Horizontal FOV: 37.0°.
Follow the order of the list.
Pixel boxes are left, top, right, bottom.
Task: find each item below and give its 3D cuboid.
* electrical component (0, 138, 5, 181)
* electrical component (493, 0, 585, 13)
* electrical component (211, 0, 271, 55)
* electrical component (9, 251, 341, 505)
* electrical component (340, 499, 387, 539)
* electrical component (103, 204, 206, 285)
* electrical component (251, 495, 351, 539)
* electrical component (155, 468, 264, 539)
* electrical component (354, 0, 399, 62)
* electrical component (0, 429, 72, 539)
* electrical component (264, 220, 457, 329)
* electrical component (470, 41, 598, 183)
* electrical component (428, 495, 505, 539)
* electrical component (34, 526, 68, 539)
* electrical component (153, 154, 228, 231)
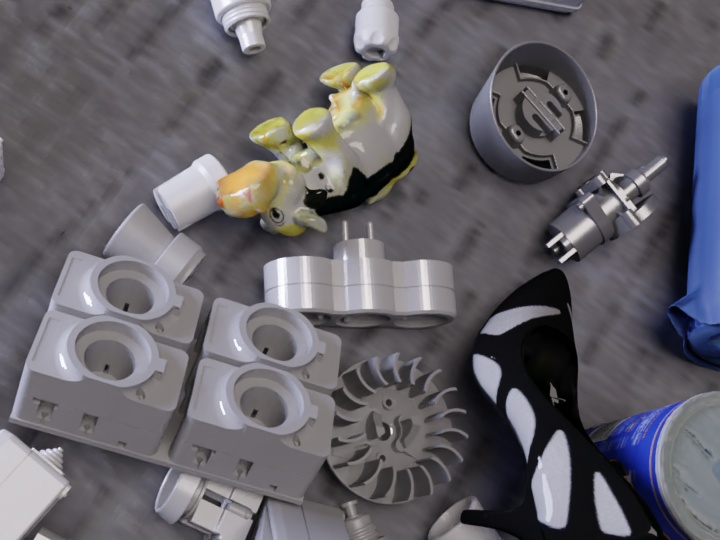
[{"bbox_3d":[-0.286,-0.073,0.688,0.096,0.062,0.061,31,67,-7],"label":"electrical component"},{"bbox_3d":[0.139,-0.278,0.889,0.109,0.056,0.108,6,72,-16],"label":"electrical component"},{"bbox_3d":[-0.086,-0.192,0.798,0.043,0.043,0.062,-12,79,-21],"label":"electrical component"},{"bbox_3d":[-0.109,0.064,0.681,0.186,0.060,0.105,19,41,-12],"label":"electrical component"},{"bbox_3d":[0.004,0.192,0.712,0.040,0.040,0.078,-14,79,-21],"label":"electrical component"},{"bbox_3d":[-0.138,-0.011,0.726,0.055,0.045,0.045,37,67,-5],"label":"electrical component"},{"bbox_3d":[-0.044,0.184,0.675,0.061,0.096,0.061,17,99,-13],"label":"electrical component"},{"bbox_3d":[-0.098,0.147,0.692,0.055,0.048,0.066,30,67,-16],"label":"electrical component"},{"bbox_3d":[0.013,-0.195,0.836,0.035,0.035,0.061,9,69,-15],"label":"electrical component"},{"bbox_3d":[-0.220,0.138,0.645,0.061,0.062,0.096,41,67,-3],"label":"electrical component"},{"bbox_3d":[0.000,0.000,0.762,0.138,0.052,0.073,2,74,-17],"label":"electrical component"},{"bbox_3d":[0.136,-0.119,0.836,0.099,0.064,0.099,5,72,-16],"label":"electrical component"},{"bbox_3d":[0.084,0.194,0.738,0.044,0.044,0.065,-43,94,-24],"label":"electrical component"},{"bbox_3d":[-0.185,0.202,0.640,0.057,0.058,0.078,30,67,-4],"label":"electrical component"},{"bbox_3d":[-0.115,-0.053,0.749,0.046,0.040,0.040,-32,86,-18],"label":"electrical component"}]
